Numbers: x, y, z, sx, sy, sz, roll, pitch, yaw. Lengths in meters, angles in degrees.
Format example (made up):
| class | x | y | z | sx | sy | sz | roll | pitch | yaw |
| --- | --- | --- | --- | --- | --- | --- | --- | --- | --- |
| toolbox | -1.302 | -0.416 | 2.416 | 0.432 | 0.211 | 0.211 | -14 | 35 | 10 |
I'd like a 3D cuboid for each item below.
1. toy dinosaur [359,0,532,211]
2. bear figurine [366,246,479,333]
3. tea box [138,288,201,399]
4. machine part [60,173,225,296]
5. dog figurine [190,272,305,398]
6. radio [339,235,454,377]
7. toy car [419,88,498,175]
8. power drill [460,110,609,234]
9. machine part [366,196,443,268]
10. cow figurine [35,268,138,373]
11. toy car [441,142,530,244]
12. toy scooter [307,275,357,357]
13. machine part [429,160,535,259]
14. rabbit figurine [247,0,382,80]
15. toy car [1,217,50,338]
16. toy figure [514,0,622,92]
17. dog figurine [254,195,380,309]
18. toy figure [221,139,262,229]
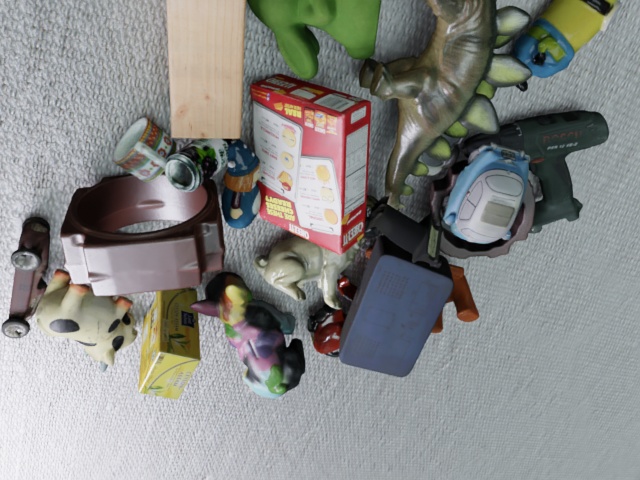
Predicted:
| class | x | y | z | sx | sy | sz | roll | pitch | yaw |
| --- | --- | --- | --- | --- | --- | --- | --- | --- | --- |
| toy dinosaur | 0.159 | -0.206 | 0.723 | 0.198 | 0.105 | 0.470 | 15 | 129 | -13 |
| bear figurine | 0.180 | 0.072 | 0.960 | 0.195 | 0.132 | 0.120 | 27 | 140 | -36 |
| tea box | -0.246 | 0.160 | 0.877 | 0.068 | 0.170 | 0.098 | 18 | 119 | -26 |
| machine part | -0.236 | -0.019 | 0.735 | 0.201 | 0.201 | 0.087 | -6 | 123 | -10 |
| dog figurine | -0.122 | 0.155 | 0.911 | 0.108 | 0.192 | 0.219 | -26 | 142 | 12 |
| radio | 0.124 | 0.117 | 0.899 | 0.131 | 0.073 | 0.229 | 17 | 119 | -3 |
| toy car | 0.200 | -0.192 | 0.824 | 0.073 | 0.056 | 0.201 | 17 | 117 | -17 |
| power drill | 0.364 | -0.115 | 0.913 | 0.232 | 0.086 | 0.207 | -18 | 120 | 6 |
| machine part | 0.133 | -0.015 | 0.813 | 0.139 | 0.084 | 0.039 | 26 | 153 | -26 |
| cow figurine | -0.365 | 0.135 | 0.858 | 0.127 | 0.086 | 0.194 | -57 | 151 | -7 |
| toy car | 0.251 | -0.054 | 0.788 | 0.109 | 0.103 | 0.161 | 15 | 123 | -6 |
| toy scooter | 0.044 | 0.133 | 0.998 | 0.184 | 0.075 | 0.135 | -36 | 126 | 7 |
| machine part | 0.261 | -0.051 | 0.880 | 0.179 | 0.056 | 0.179 | 2 | 122 | 3 |
| rabbit figurine | -0.009 | -0.296 | 0.679 | 0.170 | 0.121 | 0.158 | 7 | 130 | 2 |
| toy car | -0.437 | 0.060 | 0.806 | 0.053 | 0.089 | 0.202 | 9 | 122 | -26 |
| toy figure | 0.345 | -0.299 | 0.773 | 0.180 | 0.082 | 0.089 | -40 | 127 | 17 |
| dog figurine | -0.001 | -0.003 | 0.888 | 0.172 | 0.121 | 0.190 | 14 | 106 | -27 |
| toy figure | -0.113 | -0.081 | 0.774 | 0.058 | 0.064 | 0.154 | -11 | 145 | -21 |
